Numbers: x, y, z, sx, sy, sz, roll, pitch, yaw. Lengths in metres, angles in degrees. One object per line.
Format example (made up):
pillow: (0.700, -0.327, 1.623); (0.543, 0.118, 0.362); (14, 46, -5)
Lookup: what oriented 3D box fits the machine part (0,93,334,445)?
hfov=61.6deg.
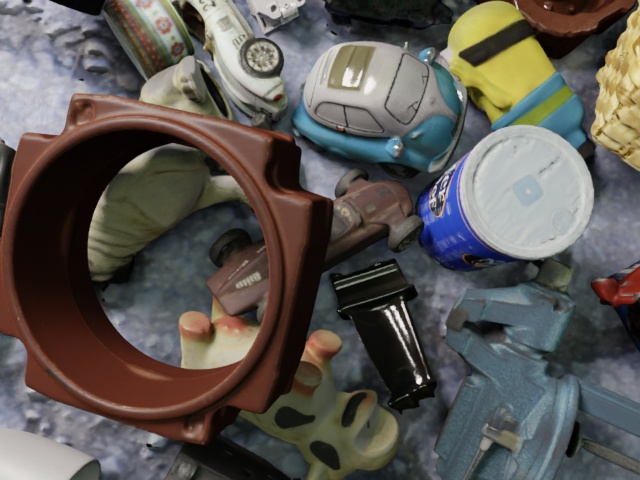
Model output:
machine part: (-0.103, 0.015, 0.356); (0.202, 0.087, 0.200); (14, 97, 8)

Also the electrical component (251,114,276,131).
electrical component: (-0.037, -0.067, 0.496); (0.021, 0.093, 0.063); (-16, 49, 20)

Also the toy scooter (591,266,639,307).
toy scooter: (0.303, 0.060, 0.441); (0.135, 0.075, 0.184); (-17, 81, -5)

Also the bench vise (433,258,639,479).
bench vise: (0.212, 0.138, 0.452); (0.241, 0.128, 0.223); (23, 88, 16)

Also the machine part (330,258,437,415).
machine part: (0.062, 0.082, 0.481); (0.084, 0.039, 0.139); (-11, 60, -11)

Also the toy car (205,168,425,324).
toy car: (-0.001, -0.001, 0.461); (0.202, 0.053, 0.089); (-27, 61, -26)

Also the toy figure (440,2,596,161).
toy figure: (0.193, -0.143, 0.515); (0.089, 0.082, 0.180); (-42, 85, 7)

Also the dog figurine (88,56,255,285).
dog figurine: (-0.164, -0.061, 0.474); (0.191, 0.121, 0.172); (-22, 51, 9)

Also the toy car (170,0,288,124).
toy car: (-0.094, -0.196, 0.502); (0.056, 0.073, 0.201); (-33, 86, -12)

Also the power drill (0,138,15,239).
power drill: (-0.373, 0.019, 0.452); (0.207, 0.086, 0.232); (4, 84, -12)

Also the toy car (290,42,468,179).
toy car: (0.045, -0.127, 0.473); (0.162, 0.102, 0.109); (18, 78, 20)

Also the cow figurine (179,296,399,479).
cow figurine: (-0.027, 0.133, 0.451); (0.195, 0.085, 0.127); (23, 125, 11)

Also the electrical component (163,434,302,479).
electrical component: (-0.069, 0.206, 0.420); (0.115, 0.134, 0.058); (28, 82, -3)

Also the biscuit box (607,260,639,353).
biscuit box: (0.353, 0.115, 0.507); (0.059, 0.063, 0.202); (-27, 85, -7)

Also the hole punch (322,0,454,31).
hole punch: (0.064, -0.274, 0.530); (0.142, 0.092, 0.115); (8, 112, -7)

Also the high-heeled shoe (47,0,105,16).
high-heeled shoe: (-0.220, -0.272, 0.443); (0.086, 0.249, 0.145); (5, 104, -41)

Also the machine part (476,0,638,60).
machine part: (0.240, -0.278, 0.553); (0.179, 0.056, 0.179); (1, 81, -5)

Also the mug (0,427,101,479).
mug: (-0.251, 0.197, 0.424); (0.107, 0.109, 0.080); (20, 92, 10)
